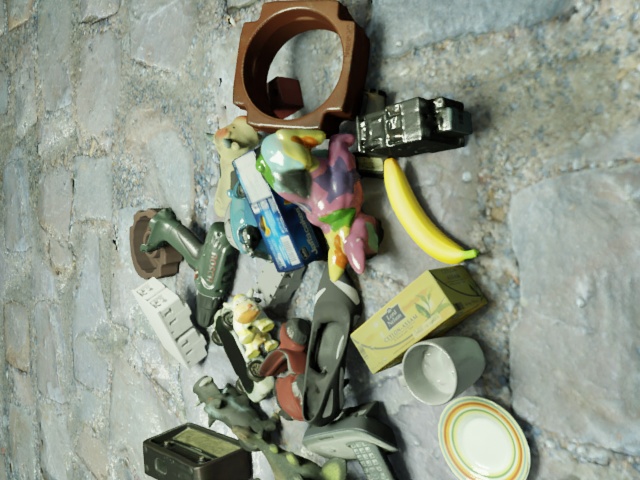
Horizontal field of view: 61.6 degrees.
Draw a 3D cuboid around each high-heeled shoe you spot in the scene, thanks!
[{"bbox_3d":[0.003,0.156,0.838,0.086,0.145,0.248,-6,94,30],"label":"high-heeled shoe"}]

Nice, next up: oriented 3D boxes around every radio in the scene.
[{"bbox_3d":[-0.261,0.453,1.115,0.230,0.131,0.073,-4,92,43],"label":"radio"}]

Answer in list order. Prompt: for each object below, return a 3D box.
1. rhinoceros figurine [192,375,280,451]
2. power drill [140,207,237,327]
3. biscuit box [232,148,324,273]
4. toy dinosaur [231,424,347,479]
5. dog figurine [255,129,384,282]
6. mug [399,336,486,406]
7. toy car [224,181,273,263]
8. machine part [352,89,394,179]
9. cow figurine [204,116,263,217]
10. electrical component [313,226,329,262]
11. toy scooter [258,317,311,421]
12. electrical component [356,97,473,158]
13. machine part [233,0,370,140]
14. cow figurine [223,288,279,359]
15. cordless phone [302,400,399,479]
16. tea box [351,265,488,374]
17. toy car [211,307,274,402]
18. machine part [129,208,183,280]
[{"bbox_3d":[-0.168,0.334,1.037,0.190,0.112,0.073,35,118,27],"label":"rhinoceros figurine"},{"bbox_3d":[-0.273,0.045,1.112,0.207,0.086,0.231,35,115,22],"label":"power drill"},{"bbox_3d":[-0.067,-0.050,0.870,0.059,0.063,0.202,-19,95,41],"label":"biscuit box"},{"bbox_3d":[0.035,0.451,0.819,0.471,0.105,0.198,46,140,4],"label":"toy dinosaur"},{"bbox_3d":[0.004,-0.047,0.803,0.108,0.191,0.219,-26,71,54],"label":"dog figurine"},{"bbox_3d":[0.166,0.172,0.719,0.109,0.107,0.081,-41,64,41],"label":"mug"},{"bbox_3d":[-0.116,-0.033,0.938,0.103,0.109,0.161,-21,61,40],"label":"toy car"},{"bbox_3d":[0.083,-0.162,0.826,0.084,0.039,0.138,8,102,51],"label":"machine part"},{"bbox_3d":[-0.153,-0.131,0.986,0.086,0.127,0.194,26,112,36],"label":"cow figurine"},{"bbox_3d":[-0.001,-0.002,0.906,0.102,0.045,0.078,0,90,43],"label":"electrical component"},{"bbox_3d":[-0.056,0.238,0.940,0.135,0.075,0.184,-39,50,33],"label":"toy scooter"},{"bbox_3d":[0.133,-0.150,0.727,0.134,0.115,0.058,-5,91,45],"label":"electrical component"},{"bbox_3d":[-0.029,-0.266,0.853,0.201,0.087,0.201,9,91,22],"label":"machine part"},{"bbox_3d":[-0.129,0.138,0.974,0.098,0.068,0.167,57,163,34],"label":"cow figurine"},{"bbox_3d":[0.068,0.359,0.844,0.147,0.089,0.184,-29,84,40],"label":"cordless phone"},{"bbox_3d":[0.136,0.111,0.750,0.169,0.098,0.068,-47,63,32],"label":"tea box"},{"bbox_3d":[-0.154,0.221,1.056,0.202,0.056,0.073,57,133,26],"label":"toy car"},{"bbox_3d":[-0.384,0.009,1.258,0.180,0.056,0.179,4,96,43],"label":"machine part"}]
